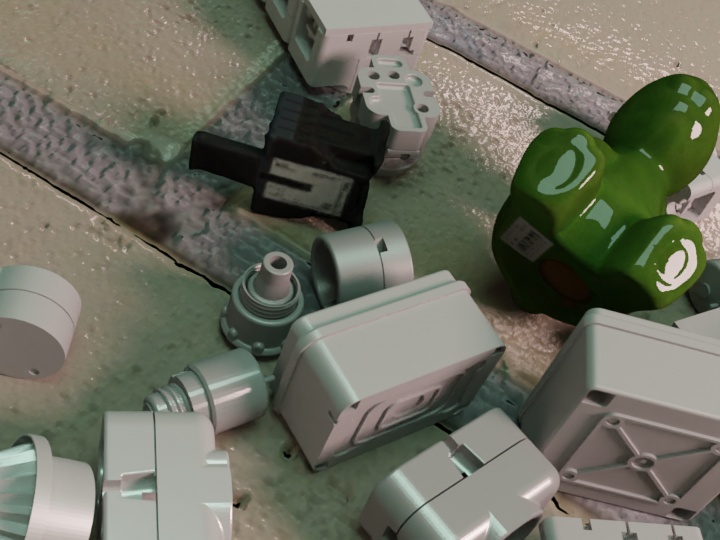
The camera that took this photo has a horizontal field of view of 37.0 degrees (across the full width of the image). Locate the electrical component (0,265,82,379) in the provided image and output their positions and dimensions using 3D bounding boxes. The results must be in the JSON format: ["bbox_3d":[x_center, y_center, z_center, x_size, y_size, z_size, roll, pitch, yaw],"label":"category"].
[{"bbox_3d":[-0.222,0.031,0.556,0.138,0.052,0.073,12,47,-8],"label":"electrical component"}]

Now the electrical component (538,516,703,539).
[{"bbox_3d":[0.133,0.167,0.555,0.089,0.050,0.055,7,47,-12],"label":"electrical component"}]

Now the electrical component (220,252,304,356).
[{"bbox_3d":[-0.053,0.016,0.619,0.048,0.062,0.048,10,47,-11],"label":"electrical component"}]

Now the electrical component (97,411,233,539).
[{"bbox_3d":[-0.095,0.117,0.520,0.059,0.053,0.095,3,49,-16],"label":"electrical component"}]

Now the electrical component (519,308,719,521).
[{"bbox_3d":[0.156,0.083,0.597,0.109,0.108,0.056,15,50,-6],"label":"electrical component"}]

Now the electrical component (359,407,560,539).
[{"bbox_3d":[0.056,0.123,0.565,0.095,0.053,0.059,-25,61,-34],"label":"electrical component"}]

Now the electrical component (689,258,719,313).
[{"bbox_3d":[0.265,0.010,0.745,0.078,0.040,0.040,-8,53,-25],"label":"electrical component"}]

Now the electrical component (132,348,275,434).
[{"bbox_3d":[-0.086,0.069,0.575,0.078,0.040,0.040,-17,57,-30],"label":"electrical component"}]

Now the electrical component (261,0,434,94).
[{"bbox_3d":[-0.021,-0.210,0.830,0.089,0.061,0.150,-10,54,-26],"label":"electrical component"}]

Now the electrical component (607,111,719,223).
[{"bbox_3d":[0.227,-0.079,0.804,0.056,0.050,0.089,-19,58,-31],"label":"electrical component"}]

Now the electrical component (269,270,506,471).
[{"bbox_3d":[0.013,0.054,0.597,0.113,0.078,0.057,-17,60,-30],"label":"electrical component"}]

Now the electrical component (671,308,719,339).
[{"bbox_3d":[0.285,0.070,0.684,0.186,0.060,0.105,-13,55,-28],"label":"electrical component"}]

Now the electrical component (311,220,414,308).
[{"bbox_3d":[0.000,0.000,0.657,0.047,0.055,0.055,-10,53,-21],"label":"electrical component"}]

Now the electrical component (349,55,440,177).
[{"bbox_3d":[0.020,-0.102,0.752,0.058,0.057,0.078,1,50,-18],"label":"electrical component"}]
